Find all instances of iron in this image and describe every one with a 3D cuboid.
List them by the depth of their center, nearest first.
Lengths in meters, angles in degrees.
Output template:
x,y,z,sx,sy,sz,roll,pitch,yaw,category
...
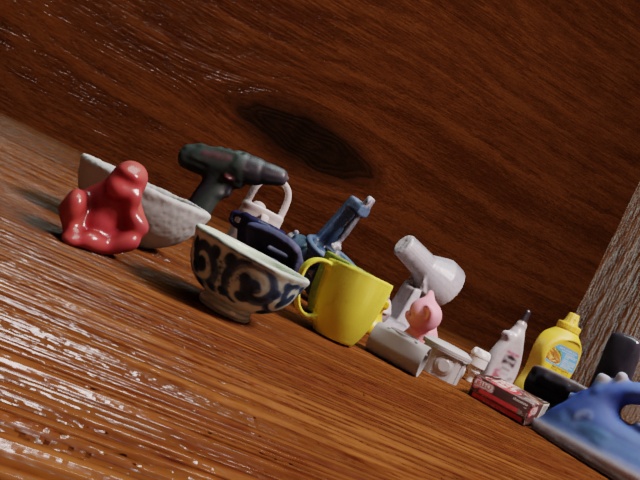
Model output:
x,y,z,sx,sy,sz,roll,pitch,yaw,category
0.417,0.245,0.728,0.257,0.141,0.119,26,-1,36,iron

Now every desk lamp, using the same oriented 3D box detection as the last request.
x,y,z,sx,sy,sz,roll,pitch,yaw,category
0.210,0.110,1.327,0.204,0.213,0.117,27,-1,-25,desk lamp

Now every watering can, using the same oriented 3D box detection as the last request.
x,y,z,sx,sy,sz,roll,pitch,yaw,category
-0.135,-0.051,1.254,0.101,0.194,0.172,27,-1,-37,watering can

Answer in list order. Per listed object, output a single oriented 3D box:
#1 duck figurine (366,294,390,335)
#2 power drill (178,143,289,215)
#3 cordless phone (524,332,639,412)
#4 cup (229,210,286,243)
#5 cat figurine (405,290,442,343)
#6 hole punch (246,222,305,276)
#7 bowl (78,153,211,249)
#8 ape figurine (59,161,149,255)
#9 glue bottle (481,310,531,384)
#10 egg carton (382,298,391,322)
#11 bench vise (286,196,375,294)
x,y,z,sx,sy,sz,roll,pitch,yaw,category
0.091,0.118,1.017,0.078,0.086,0.104,27,-1,-17,duck figurine
-0.205,-0.095,1.188,0.229,0.208,0.076,26,-1,5,power drill
0.409,0.219,0.896,0.094,0.185,0.147,27,-1,-44,cordless phone
-0.135,0.002,1.077,0.117,0.095,0.092,26,-1,16,cup
0.199,0.155,1.082,0.067,0.118,0.128,26,-1,34,cat figurine
-0.079,0.030,0.926,0.108,0.091,0.101,26,-1,19,hole punch
-0.222,-0.035,0.694,0.167,0.075,0.167,26,-1,1,bowl
-0.195,-0.033,0.540,0.078,0.092,0.076,26,-1,-8,ape figurine
0.398,0.224,1.196,0.078,0.173,0.037,27,-1,-24,glue bottle
0.072,0.120,1.152,0.150,0.069,0.107,26,-1,14,egg carton
0.004,0.001,1.065,0.206,0.220,0.122,26,-1,32,bench vise
